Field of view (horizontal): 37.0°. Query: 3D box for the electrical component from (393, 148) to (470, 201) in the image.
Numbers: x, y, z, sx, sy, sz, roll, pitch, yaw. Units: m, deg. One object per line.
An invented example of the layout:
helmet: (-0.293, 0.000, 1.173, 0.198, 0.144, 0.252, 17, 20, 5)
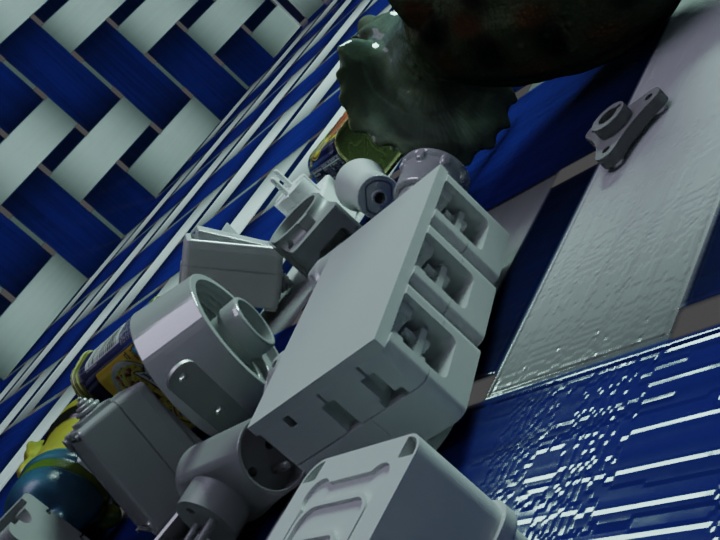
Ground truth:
electrical component: (0.042, -0.044, 0.695, 0.048, 0.048, 0.062, -31, 28, 48)

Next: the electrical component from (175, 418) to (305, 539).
electrical component: (-0.073, 0.121, 0.583, 0.077, 0.044, 0.079, -31, 21, 50)

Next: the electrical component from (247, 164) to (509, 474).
electrical component: (0.017, 0.029, 0.531, 0.089, 0.062, 0.150, -38, 17, 34)

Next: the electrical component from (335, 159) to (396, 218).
electrical component: (0.008, -0.062, 0.848, 0.044, 0.044, 0.065, -47, 19, 1)

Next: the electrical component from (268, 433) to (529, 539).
electrical component: (-0.002, 0.119, 0.355, 0.078, 0.057, 0.113, -28, 24, 52)

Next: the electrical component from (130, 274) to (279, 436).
electrical component: (-0.091, 0.052, 0.704, 0.060, 0.108, 0.108, -39, 15, 9)

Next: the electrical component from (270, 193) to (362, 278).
electrical component: (-0.030, -0.021, 0.816, 0.050, 0.056, 0.089, -49, 14, -7)

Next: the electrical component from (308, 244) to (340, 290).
electrical component: (0.000, 0.000, 0.698, 0.062, 0.043, 0.043, -37, 17, 30)

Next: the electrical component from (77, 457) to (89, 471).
electrical component: (-0.167, 0.140, 0.763, 0.044, 0.065, 0.044, -44, 15, 14)

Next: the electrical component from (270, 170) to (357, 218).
electrical component: (-0.046, -0.055, 0.911, 0.047, 0.077, 0.065, -42, 15, 22)

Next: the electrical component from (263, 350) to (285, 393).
electrical component: (-0.029, 0.064, 0.611, 0.043, 0.043, 0.081, -54, 15, -23)

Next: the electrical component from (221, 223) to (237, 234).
electrical component: (-0.138, 0.011, 1.029, 0.099, 0.064, 0.099, -44, 15, 14)

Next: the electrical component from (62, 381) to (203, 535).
electrical component: (-0.141, 0.112, 0.685, 0.061, 0.096, 0.062, -41, 6, -25)

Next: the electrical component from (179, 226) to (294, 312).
electrical component: (-0.102, -0.002, 0.903, 0.062, 0.096, 0.061, -147, 63, -78)

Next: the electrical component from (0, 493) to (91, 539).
electrical component: (-0.189, 0.189, 0.645, 0.055, 0.089, 0.050, -45, 14, 8)
